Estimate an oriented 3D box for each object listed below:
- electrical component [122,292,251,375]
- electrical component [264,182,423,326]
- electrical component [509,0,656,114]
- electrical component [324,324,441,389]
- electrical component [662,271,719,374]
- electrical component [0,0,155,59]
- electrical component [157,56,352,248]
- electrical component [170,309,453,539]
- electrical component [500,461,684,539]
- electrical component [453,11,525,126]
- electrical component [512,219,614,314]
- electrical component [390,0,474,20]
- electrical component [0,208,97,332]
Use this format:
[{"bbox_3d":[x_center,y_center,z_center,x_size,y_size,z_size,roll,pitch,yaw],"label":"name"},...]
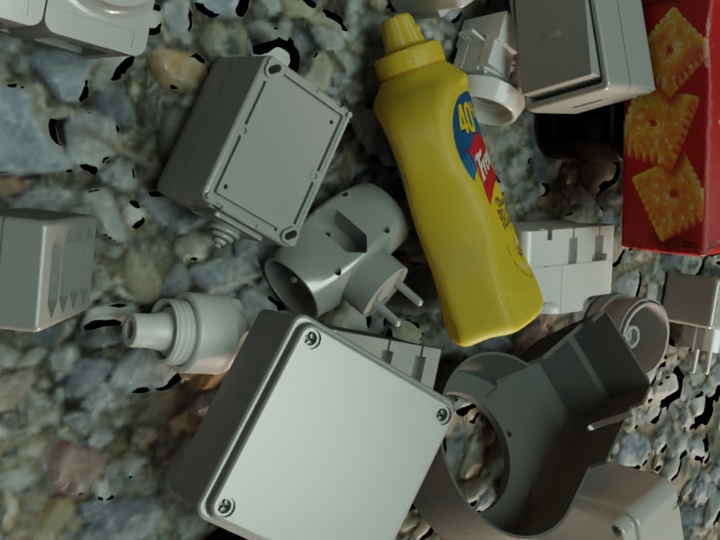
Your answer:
[{"bbox_3d":[-0.093,0.033,0.563,0.062,0.043,0.043,6,94,-38],"label":"electrical component"},{"bbox_3d":[0.000,0.000,0.614,0.077,0.079,0.043,-41,163,-26],"label":"electrical component"},{"bbox_3d":[0.130,-0.147,0.649,0.061,0.062,0.096,-7,88,-45],"label":"electrical component"},{"bbox_3d":[-0.004,0.064,0.634,0.089,0.050,0.055,13,89,-39],"label":"electrical component"},{"bbox_3d":[0.276,0.045,0.854,0.066,0.047,0.076,8,92,-39],"label":"electrical component"},{"bbox_3d":[-0.162,-0.154,0.466,0.150,0.062,0.089,10,91,-39],"label":"electrical component"},{"bbox_3d":[-0.060,-0.056,0.563,0.062,0.061,0.096,31,78,-38],"label":"electrical component"},{"bbox_3d":[-0.023,0.091,0.555,0.109,0.056,0.108,32,78,-27],"label":"electrical component"},{"bbox_3d":[0.158,0.176,0.740,0.057,0.113,0.078,-27,113,-35],"label":"electrical component"},{"bbox_3d":[0.085,-0.125,0.678,0.066,0.048,0.055,28,72,-38],"label":"electrical component"},{"bbox_3d":[0.124,-0.003,0.724,0.089,0.050,0.055,-5,100,-38],"label":"electrical component"},{"bbox_3d":[0.062,-0.194,0.637,0.096,0.062,0.061,-39,119,-27],"label":"electrical component"},{"bbox_3d":[-0.168,-0.004,0.485,0.076,0.083,0.047,6,95,0],"label":"electrical component"}]
